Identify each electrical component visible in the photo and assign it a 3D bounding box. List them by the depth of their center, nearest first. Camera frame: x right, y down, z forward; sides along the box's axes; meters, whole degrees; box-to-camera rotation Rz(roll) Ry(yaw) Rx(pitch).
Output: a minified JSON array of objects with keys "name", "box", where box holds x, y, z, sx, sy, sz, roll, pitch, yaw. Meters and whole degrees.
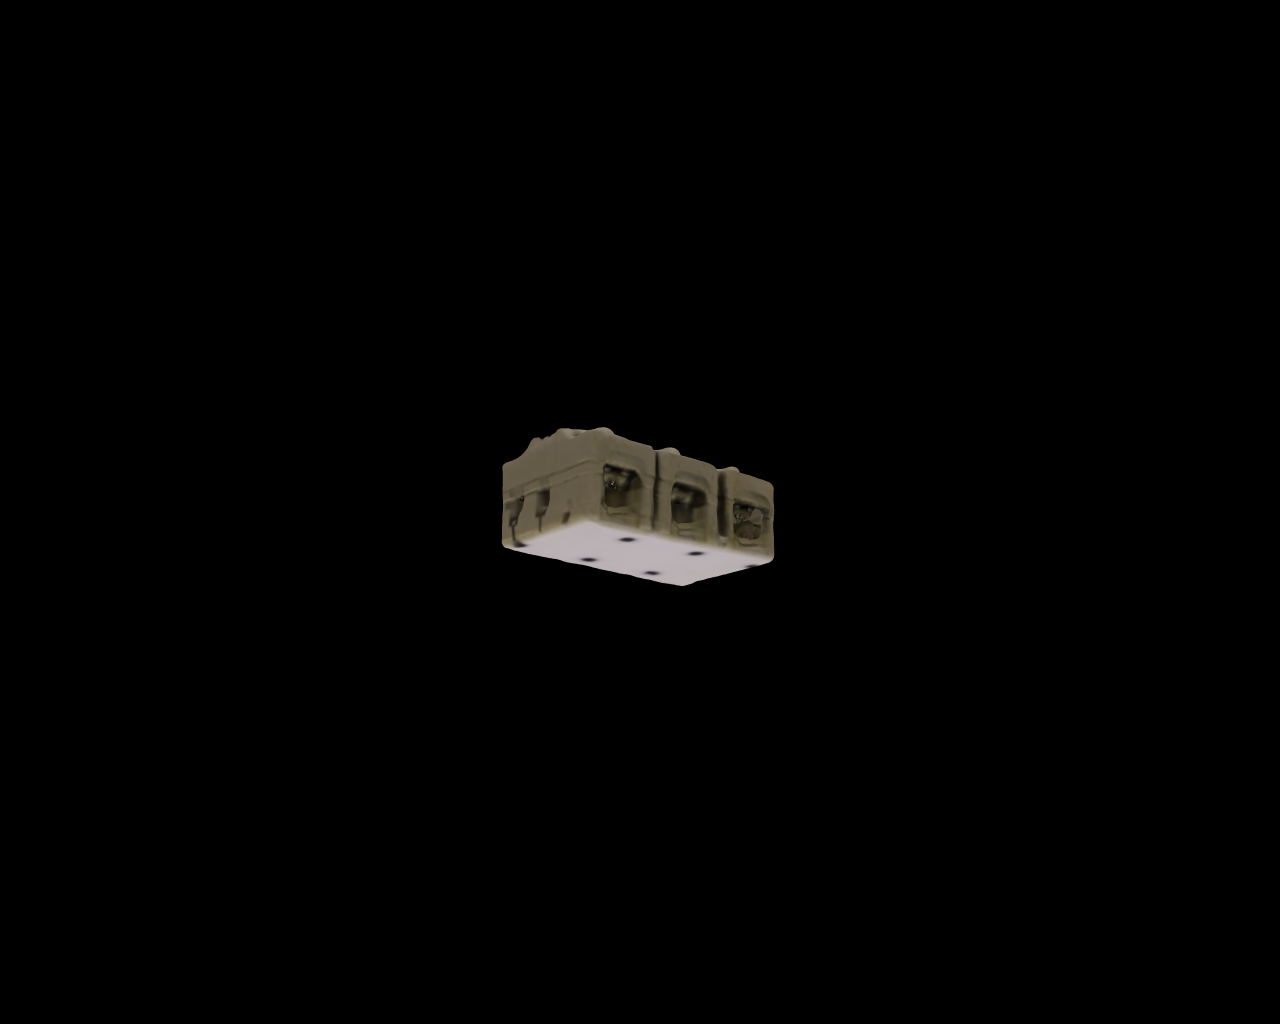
[{"name":"electrical component","box":[0.001,-0.003,0.650,0.150,0.062,0.089,14,-21,-40]}]
